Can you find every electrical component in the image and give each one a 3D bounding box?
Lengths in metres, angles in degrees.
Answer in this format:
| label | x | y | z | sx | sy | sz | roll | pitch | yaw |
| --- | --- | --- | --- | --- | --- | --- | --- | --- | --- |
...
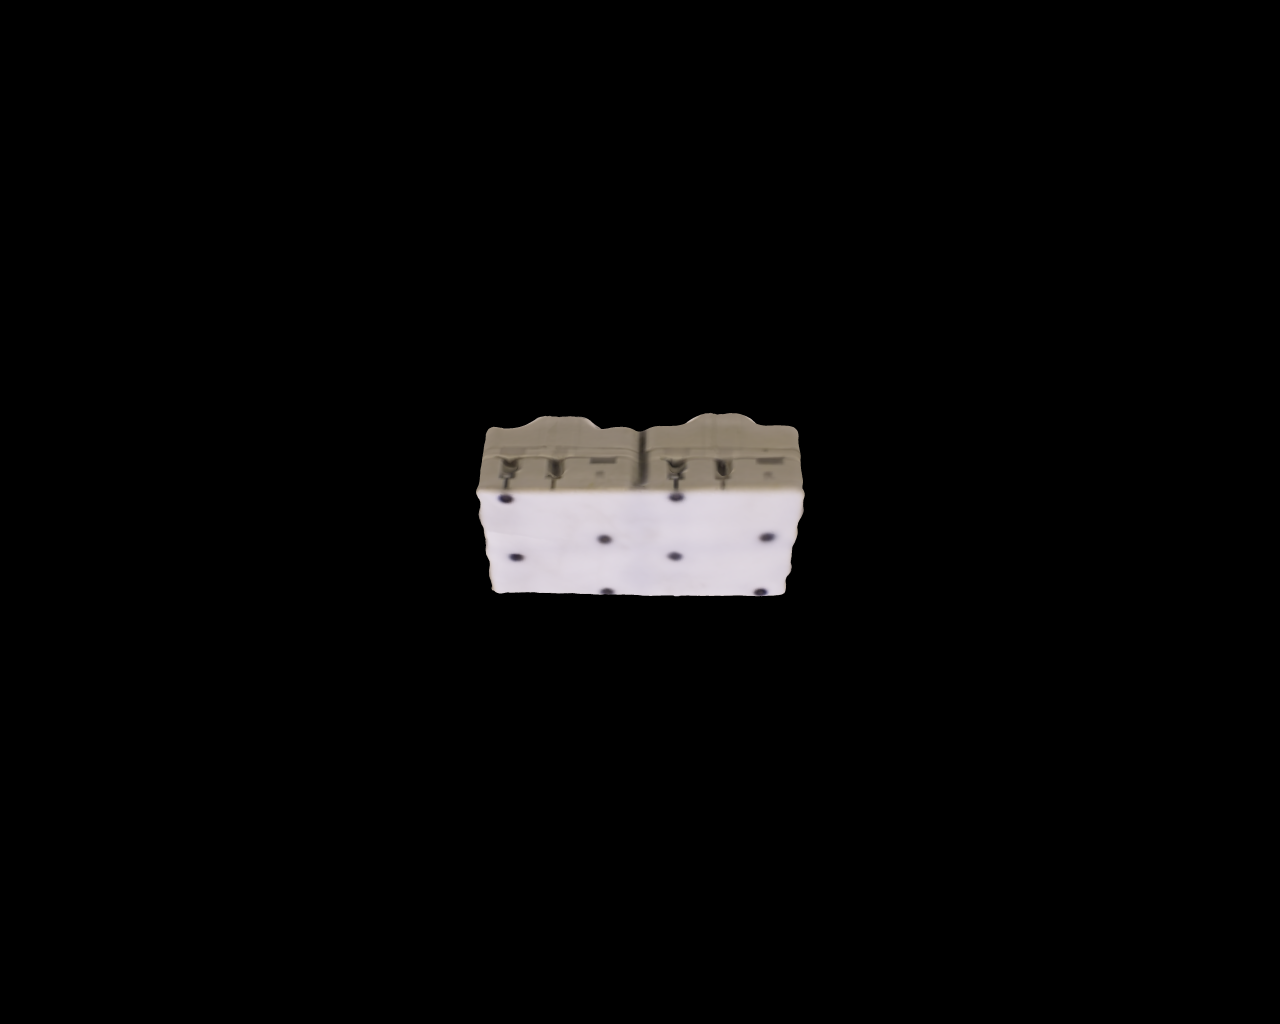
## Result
| label | x | y | z | sx | sy | sz | roll | pitch | yaw |
| --- | --- | --- | --- | --- | --- | --- | --- | --- | --- |
| electrical component | 0.001 | -0.003 | 0.650 | 0.186 | 0.060 | 0.105 | 0 | -39 | 0 |
